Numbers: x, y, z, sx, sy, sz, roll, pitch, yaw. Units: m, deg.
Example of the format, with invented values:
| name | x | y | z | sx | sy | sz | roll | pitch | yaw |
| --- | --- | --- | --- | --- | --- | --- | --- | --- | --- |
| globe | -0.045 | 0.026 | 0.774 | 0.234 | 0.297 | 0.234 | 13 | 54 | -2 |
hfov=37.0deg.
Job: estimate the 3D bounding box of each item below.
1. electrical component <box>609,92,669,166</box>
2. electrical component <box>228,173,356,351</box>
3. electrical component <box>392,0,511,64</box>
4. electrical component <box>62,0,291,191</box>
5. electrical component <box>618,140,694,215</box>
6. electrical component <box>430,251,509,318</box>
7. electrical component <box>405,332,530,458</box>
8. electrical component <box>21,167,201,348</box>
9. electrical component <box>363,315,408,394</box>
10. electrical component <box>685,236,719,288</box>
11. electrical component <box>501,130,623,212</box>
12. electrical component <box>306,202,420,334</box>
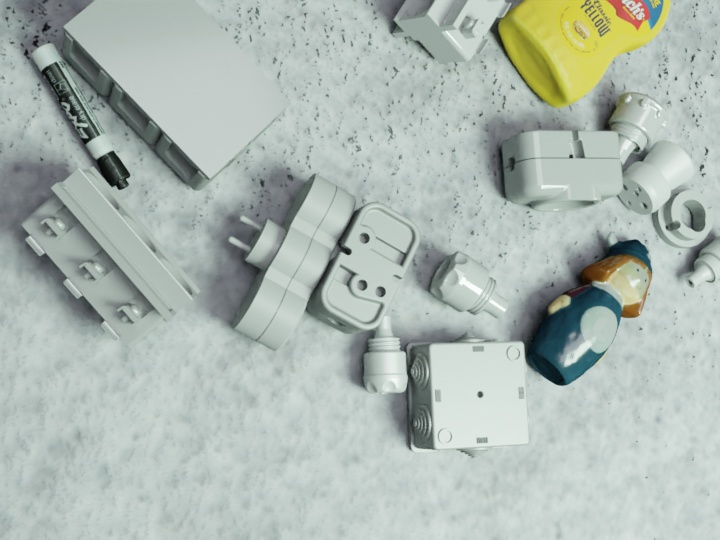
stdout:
| name | x | y | z | sx | sy | sz | roll | pitch | yaw |
| --- | --- | --- | --- | --- | --- | --- | --- | --- | --- |
| electrical component | 0.239 | -0.122 | 0.947 | 0.048 | 0.048 | 0.062 | 33 | 81 | -11 |
| electrical component | -0.065 | -0.015 | 0.828 | 0.074 | 0.052 | 0.138 | 29 | 75 | -12 |
| electrical component | 0.090 | -0.237 | 0.902 | 0.063 | 0.079 | 0.121 | 41 | 71 | -32 |
| electrical component | -0.141 | -0.145 | 0.816 | 0.150 | 0.062 | 0.089 | 46 | 72 | -7 |
| electrical component | 0.259 | -0.081 | 0.947 | 0.055 | 0.045 | 0.045 | -40 | 96 | -18 |
| electrical component | 0.092 | 0.016 | 0.880 | 0.062 | 0.043 | 0.043 | 33 | 74 | -13 |
| electrical component | 0.087 | 0.100 | 0.864 | 0.100 | 0.048 | 0.099 | 0 | 83 | -18 |
| electrical component | -0.182 | -0.008 | 0.782 | 0.063 | 0.078 | 0.121 | -40 | 96 | 3 |
| electrical component | 0.020 | 0.067 | 0.854 | 0.035 | 0.035 | 0.061 | 1 | 81 | -18 |
| electrical component | 0.316 | -0.005 | 0.961 | 0.061 | 0.035 | 0.035 | -34 | 94 | -17 |
| electrical component | 0.172 | -0.083 | 0.914 | 0.095 | 0.054 | 0.059 | -2 | 83 | -18 |
| electrical component | 0.000 | 0.000 | 0.844 | 0.054 | 0.059 | 0.095 | 29 | 75 | -12 |
